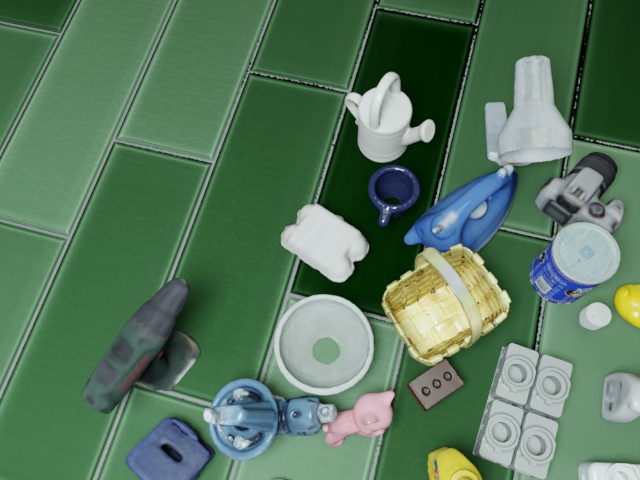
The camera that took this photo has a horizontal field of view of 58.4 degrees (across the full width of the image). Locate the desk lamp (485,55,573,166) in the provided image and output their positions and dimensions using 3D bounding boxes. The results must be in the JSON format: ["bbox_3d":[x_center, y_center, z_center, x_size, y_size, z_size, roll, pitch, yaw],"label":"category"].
[{"bbox_3d":[0.361,-0.208,1.014,0.118,0.214,0.203,-1,70,4],"label":"desk lamp"}]

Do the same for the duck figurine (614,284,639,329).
[{"bbox_3d":[0.555,0.105,0.957,0.104,0.086,0.077,24,74,12],"label":"duck figurine"}]

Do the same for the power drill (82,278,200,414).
[{"bbox_3d":[-0.268,0.176,0.922,0.075,0.208,0.230,34,76,15],"label":"power drill"}]

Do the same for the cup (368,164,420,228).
[{"bbox_3d":[0.129,-0.065,1.042,0.091,0.095,0.118,15,72,9],"label":"cup"}]

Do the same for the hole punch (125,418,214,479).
[{"bbox_3d":[-0.240,0.348,0.922,0.108,0.091,0.101,34,76,15],"label":"hole punch"}]

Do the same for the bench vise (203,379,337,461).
[{"bbox_3d":[-0.086,0.258,0.875,0.207,0.220,0.121,-21,70,-4],"label":"bench vise"}]

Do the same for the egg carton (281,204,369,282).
[{"bbox_3d":[0.010,0.004,1.039,0.150,0.069,0.107,33,76,14],"label":"egg carton"}]

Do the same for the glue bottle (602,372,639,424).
[{"bbox_3d":[0.479,0.235,0.870,0.037,0.173,0.078,13,72,9],"label":"glue bottle"}]

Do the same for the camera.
[{"bbox_3d":[0.485,-0.086,1.023,0.143,0.101,0.137,40,77,16],"label":"camera"}]

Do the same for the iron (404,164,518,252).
[{"bbox_3d":[0.272,-0.064,1.007,0.258,0.141,0.118,-42,73,-11],"label":"iron"}]

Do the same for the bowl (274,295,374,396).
[{"bbox_3d":[0.008,0.181,0.973,0.167,0.075,0.167,-1,70,4],"label":"bowl"}]

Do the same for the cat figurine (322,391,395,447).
[{"bbox_3d":[0.062,0.284,0.910,0.128,0.118,0.067,-16,70,-2],"label":"cat figurine"}]

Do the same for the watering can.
[{"bbox_3d":[0.126,-0.229,1.048,0.172,0.194,0.101,8,71,7],"label":"watering can"}]
